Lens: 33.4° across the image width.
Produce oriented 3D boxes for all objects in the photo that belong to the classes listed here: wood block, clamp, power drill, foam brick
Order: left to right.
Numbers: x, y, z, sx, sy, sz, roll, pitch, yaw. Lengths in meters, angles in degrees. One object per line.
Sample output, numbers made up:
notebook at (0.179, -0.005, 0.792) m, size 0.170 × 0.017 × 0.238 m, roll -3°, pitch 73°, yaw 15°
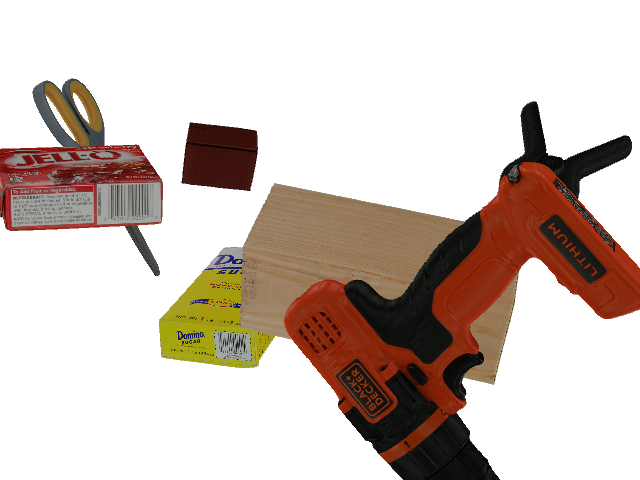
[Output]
foam brick at (-0.110, -0.092, 1.168) m, size 0.078 × 0.051 × 0.053 m, roll 6°, pitch 30°, yaw -6°
wood block at (0.048, 0.033, 0.848) m, size 0.206 × 0.090 × 0.090 m, roll 12°, pitch 38°, yaw 8°
power drill at (0.096, 0.061, 0.619) m, size 0.188 × 0.184 × 0.057 m, roll -41°, pitch -1°, yaw 17°
clamp at (0.226, -0.077, 1.089) m, size 0.120 × 0.039 × 0.171 m, roll 29°, pitch 55°, yaw 30°

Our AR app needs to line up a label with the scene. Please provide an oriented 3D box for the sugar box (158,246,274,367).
sugar box at (-0.078, 0.059, 1.023) m, size 0.093 × 0.048 × 0.176 m, roll 5°, pitch 26°, yaw 13°

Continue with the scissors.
scissors at (-0.197, -0.068, 0.989) m, size 0.016 × 0.201 × 0.096 m, roll -23°, pitch 28°, yaw 19°

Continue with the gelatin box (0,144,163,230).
gelatin box at (-0.141, -0.033, 0.616) m, size 0.089 × 0.030 × 0.073 m, roll -3°, pitch 21°, yaw -20°
